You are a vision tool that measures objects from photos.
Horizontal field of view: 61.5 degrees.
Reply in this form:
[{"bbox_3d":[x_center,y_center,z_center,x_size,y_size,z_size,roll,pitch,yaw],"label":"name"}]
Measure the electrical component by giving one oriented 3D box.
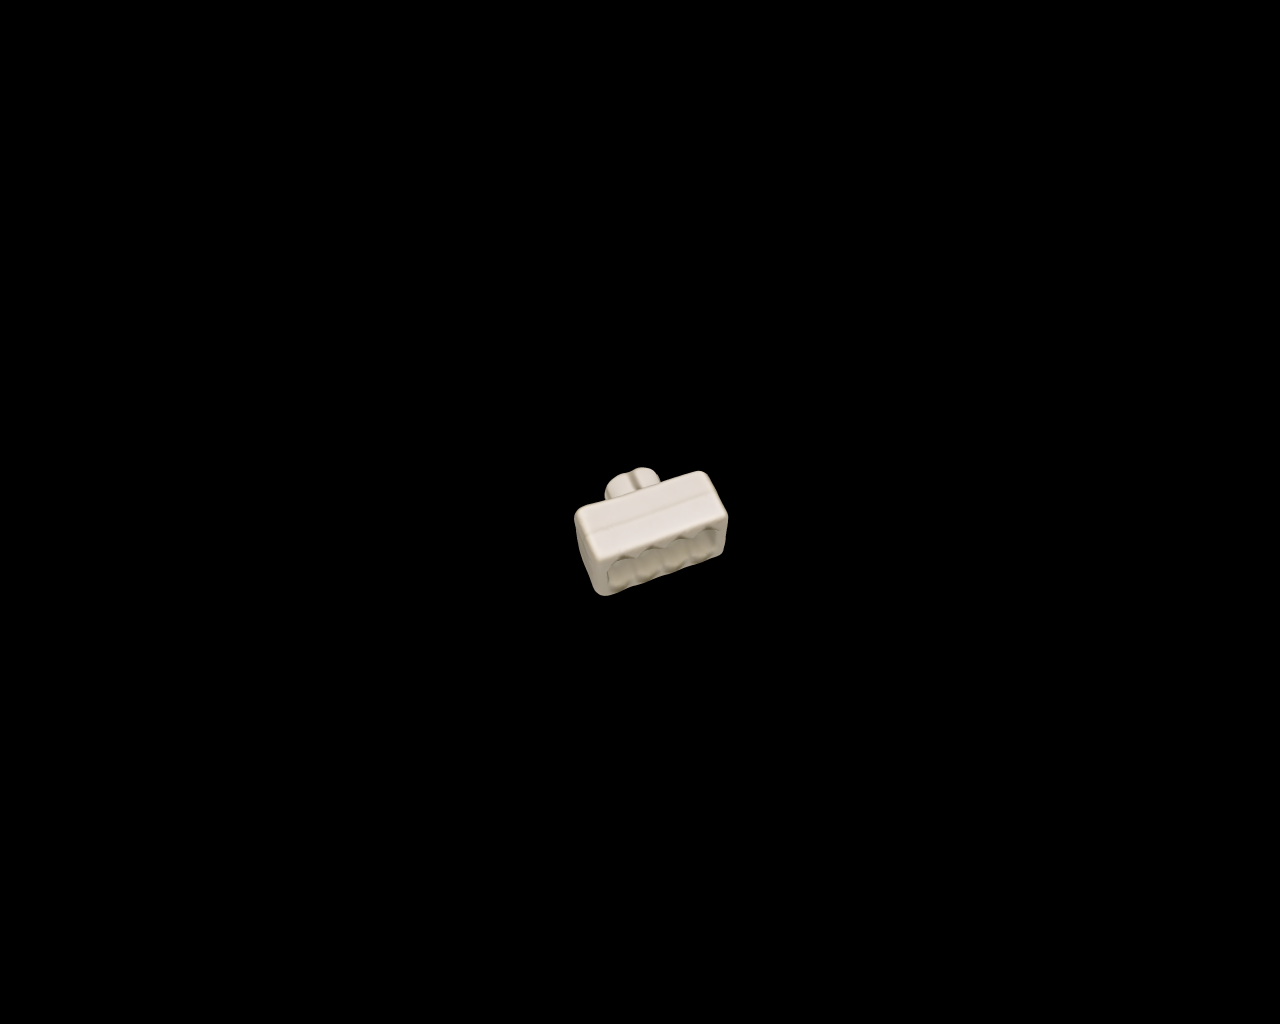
[{"bbox_3d":[0.001,-0.003,0.650,0.083,0.076,0.047,-18,-28,-10],"label":"electrical component"}]
